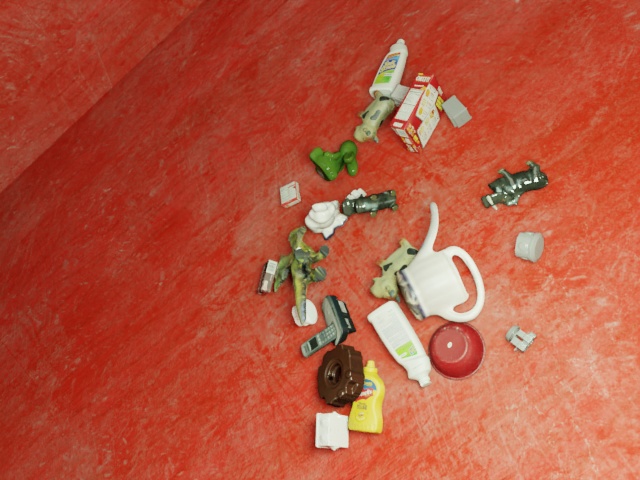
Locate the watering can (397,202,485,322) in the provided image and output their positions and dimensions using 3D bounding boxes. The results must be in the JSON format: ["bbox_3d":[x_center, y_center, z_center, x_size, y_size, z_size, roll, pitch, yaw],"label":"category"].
[{"bbox_3d":[0.320,0.081,1.469,0.224,0.103,0.352,-25,72,5],"label":"watering can"}]

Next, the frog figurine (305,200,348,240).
[{"bbox_3d":[0.005,-0.088,1.758,0.136,0.157,0.125,-29,52,18],"label":"frog figurine"}]

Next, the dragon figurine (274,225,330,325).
[{"bbox_3d":[-0.085,0.111,1.739,0.239,0.121,0.419,-38,35,51],"label":"dragon figurine"}]
